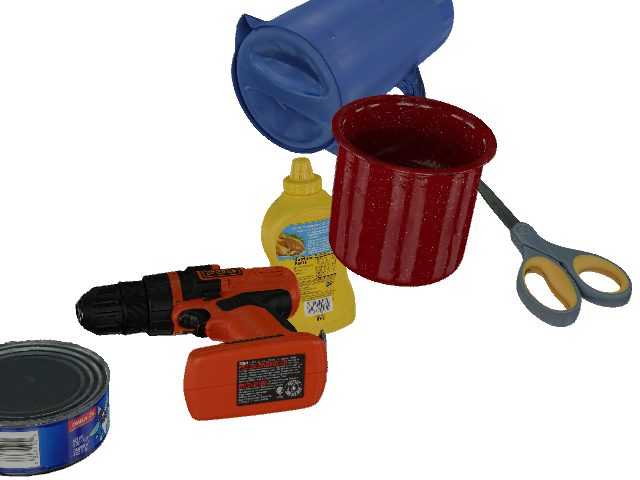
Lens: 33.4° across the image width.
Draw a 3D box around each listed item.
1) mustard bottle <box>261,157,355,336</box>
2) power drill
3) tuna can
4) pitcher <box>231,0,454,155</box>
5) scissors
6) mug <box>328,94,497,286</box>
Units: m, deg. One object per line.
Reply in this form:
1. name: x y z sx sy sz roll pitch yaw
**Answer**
1. mustard bottle: -0.015 0.006 1.136 0.096 0.192 0.058 -10 22 -18
2. power drill: -0.086 0.070 0.816 0.184 0.057 0.188 -7 21 -17
3. tuna can: -0.154 0.087 0.561 0.086 0.034 0.086 3 23 -1
4. pitcher: 0.039 -0.189 1.084 0.145 0.149 0.242 15 39 35
5. scissors: 0.184 0.000 0.860 0.096 0.016 0.202 0 36 -4
6. mug: 0.054 -0.033 0.624 0.093 0.081 0.117 21 36 21
